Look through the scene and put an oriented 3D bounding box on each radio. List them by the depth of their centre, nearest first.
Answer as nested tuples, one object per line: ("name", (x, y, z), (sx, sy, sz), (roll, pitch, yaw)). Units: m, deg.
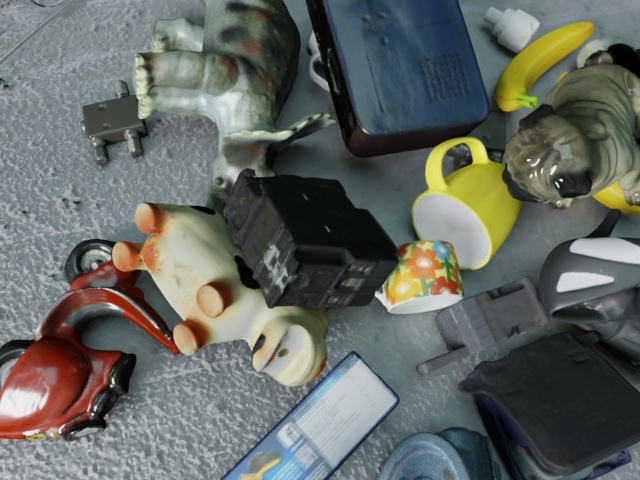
("radio", (0.065, -0.200, 0.522), (0.131, 0.073, 0.229), (-14, 83, -9))

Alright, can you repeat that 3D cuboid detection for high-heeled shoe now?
("high-heeled shoe", (0.315, 0.048, 0.434), (0.249, 0.086, 0.145), (22, 55, 29))

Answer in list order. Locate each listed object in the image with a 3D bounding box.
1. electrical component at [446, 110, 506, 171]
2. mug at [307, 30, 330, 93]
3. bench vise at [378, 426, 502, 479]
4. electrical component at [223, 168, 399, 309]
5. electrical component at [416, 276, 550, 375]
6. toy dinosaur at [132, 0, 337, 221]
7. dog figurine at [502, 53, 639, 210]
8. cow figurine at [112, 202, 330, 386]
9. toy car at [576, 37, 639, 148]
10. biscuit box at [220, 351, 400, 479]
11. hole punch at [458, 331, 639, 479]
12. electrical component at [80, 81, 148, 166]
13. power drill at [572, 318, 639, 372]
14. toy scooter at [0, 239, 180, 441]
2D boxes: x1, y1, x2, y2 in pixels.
("electrical component", (0.167, -0.118, 0.586), (0.078, 0.045, 0.102), (10, 68, 0))
("mug", (0.044, -0.203, 0.591), (0.107, 0.080, 0.109), (34, 69, 1))
("bench vise", (0.065, 0.235, 0.381), (0.240, 0.129, 0.223), (23, 58, -22))
("electrical component", (-0.001, -0.001, 0.456), (0.134, 0.058, 0.115), (2, 43, -40))
("electrical component", (0.137, 0.080, 0.491), (0.119, 0.074, 0.048), (-18, 73, -9))
("toy dinosaur", (-0.085, -0.198, 0.562), (0.192, 0.131, 0.405), (8, 63, -16))
("dog figurine", (0.234, -0.110, 0.490), (0.190, 0.121, 0.172), (10, 71, -50))
("cow figurine", (-0.069, 0.047, 0.463), (0.195, 0.085, 0.127), (43, 28, 21))
("toy car", (0.361, -0.145, 0.610), (0.073, 0.056, 0.202), (-10, 71, -16))
("biscuit box", (-0.026, 0.183, 0.439), (0.203, 0.062, 0.059), (-41, 78, -18))
("hole punch", (0.206, 0.154, 0.470), (0.142, 0.092, 0.116), (-20, 42, -10))
("electrical component", (-0.218, -0.124, 0.564), (0.063, 0.021, 0.094), (-14, 71, -10))
("power drill", (0.368, 0.049, 0.521), (0.232, 0.086, 0.207), (35, 65, 9))
("toy scooter", (-0.185, 0.093, 0.456), (0.135, 0.075, 0.184), (23, 63, 4))
